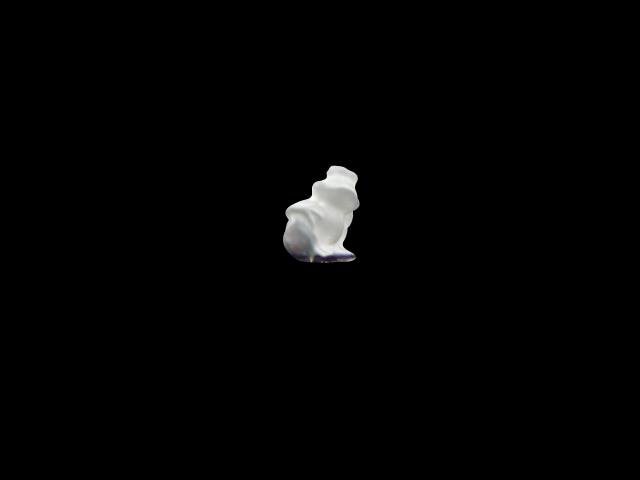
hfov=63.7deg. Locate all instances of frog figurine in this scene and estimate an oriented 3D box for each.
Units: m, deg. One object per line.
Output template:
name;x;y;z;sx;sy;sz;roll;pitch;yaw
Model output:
frog figurine;0.003;-0.043;0.850;0.137;0.160;0.122;3;-4;-39
